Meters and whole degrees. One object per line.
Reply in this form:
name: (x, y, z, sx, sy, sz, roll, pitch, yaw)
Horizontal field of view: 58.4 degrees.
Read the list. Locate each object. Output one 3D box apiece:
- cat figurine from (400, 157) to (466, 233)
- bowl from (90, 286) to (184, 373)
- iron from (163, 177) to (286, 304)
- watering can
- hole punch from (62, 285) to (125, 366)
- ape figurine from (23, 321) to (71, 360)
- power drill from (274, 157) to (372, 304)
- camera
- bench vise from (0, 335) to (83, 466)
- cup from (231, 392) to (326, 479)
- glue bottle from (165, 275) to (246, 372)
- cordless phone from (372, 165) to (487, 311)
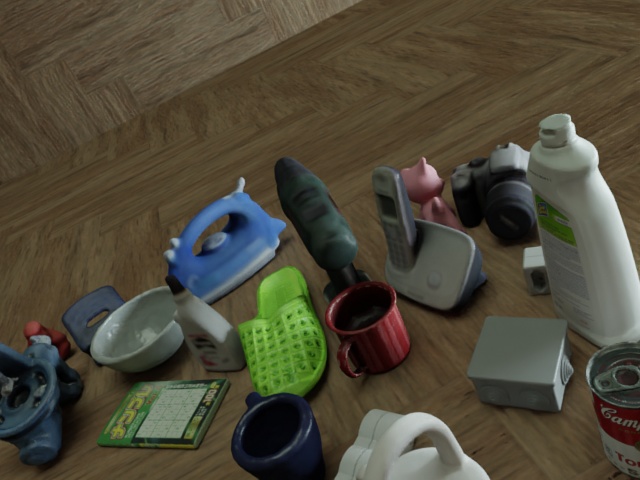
cat figurine: (0.167, -0.068, 0.884, 0.067, 0.118, 0.127, -22, 30, 7)
bowl: (-0.274, 0.155, 0.919, 0.167, 0.075, 0.167, -19, 30, 12)
iron: (-0.191, 0.010, 1.015, 0.259, 0.142, 0.118, -42, 33, -25)
watering can: (0.093, 0.209, 0.429, 0.172, 0.194, 0.101, -7, 35, 30)
hole punch: (-0.376, 0.145, 0.997, 0.109, 0.091, 0.100, -38, 32, -20)
ape figurine: (-0.496, 0.185, 1.025, 0.078, 0.092, 0.076, -28, 30, -3)
power drill: (0.007, 0.003, 0.805, 0.075, 0.209, 0.229, -28, 30, -4)
camera: (0.259, -0.069, 0.832, 0.142, 0.101, 0.137, -10, 34, 26)
bench vise: (-0.456, 0.200, 0.841, 0.122, 0.220, 0.206, -35, 31, -15)
cup: (-0.040, 0.221, 0.614, 0.092, 0.095, 0.117, -34, 31, -14)
glue bottle: (-0.168, 0.115, 0.800, 0.078, 0.173, 0.037, -10, 34, 26)
cordless phone: (0.131, -0.007, 0.748, 0.094, 0.185, 0.147, -40, 33, -23)
